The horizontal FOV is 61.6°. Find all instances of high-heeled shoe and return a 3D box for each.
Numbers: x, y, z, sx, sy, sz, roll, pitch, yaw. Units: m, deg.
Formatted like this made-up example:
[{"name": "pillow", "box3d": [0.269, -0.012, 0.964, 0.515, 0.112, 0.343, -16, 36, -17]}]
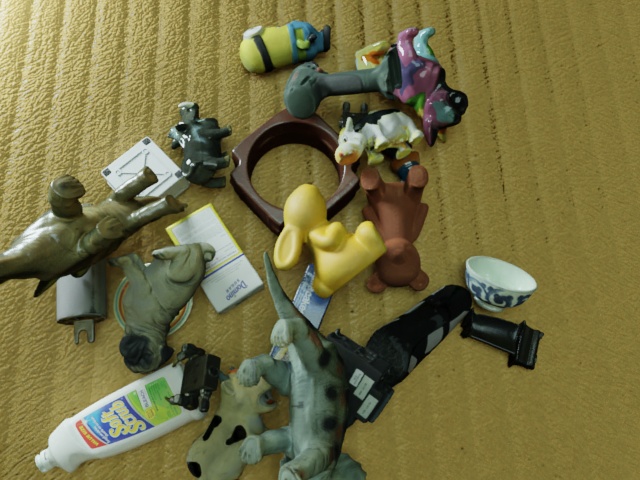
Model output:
[{"name": "high-heeled shoe", "box3d": [0.158, 0.172, 0.914, 0.248, 0.145, 0.086, -48, 66, 14]}]

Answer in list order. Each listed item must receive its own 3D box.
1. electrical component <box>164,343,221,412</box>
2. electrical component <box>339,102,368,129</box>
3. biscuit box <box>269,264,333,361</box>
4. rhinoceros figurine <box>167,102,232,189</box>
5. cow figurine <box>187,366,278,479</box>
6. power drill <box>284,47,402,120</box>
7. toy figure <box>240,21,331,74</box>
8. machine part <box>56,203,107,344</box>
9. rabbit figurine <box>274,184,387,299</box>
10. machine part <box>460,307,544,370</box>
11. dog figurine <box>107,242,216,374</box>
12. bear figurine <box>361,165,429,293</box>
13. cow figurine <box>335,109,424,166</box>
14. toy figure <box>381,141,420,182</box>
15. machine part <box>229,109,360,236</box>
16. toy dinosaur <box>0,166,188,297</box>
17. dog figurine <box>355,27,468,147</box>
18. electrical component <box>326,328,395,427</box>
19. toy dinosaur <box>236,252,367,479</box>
[{"name": "electrical component", "box3d": [-0.190, 0.205, 0.802, 0.045, 0.078, 0.102, 29, 53, -35]}, {"name": "electrical component", "box3d": [0.069, -0.224, 1.042, 0.063, 0.021, 0.094, 3, 73, -2]}, {"name": "biscuit box", "box3d": [-0.031, 0.142, 0.898, 0.059, 0.062, 0.202, 22, 73, 3]}, {"name": "rhinoceros figurine", "box3d": [-0.218, -0.172, 0.971, 0.112, 0.073, 0.190, -1, 52, -18]}, {"name": "cow figurine", "box3d": [-0.132, 0.281, 0.821, 0.127, 0.085, 0.195, 38, 95, 12]}, {"name": "power drill", "box3d": [0.039, -0.290, 0.959, 0.207, 0.085, 0.232, 1, 33, 15]}, {"name": "toy figure", "box3d": [-0.068, -0.379, 1.055, 0.180, 0.082, 0.089, -7, 73, -8]}, {"name": "machine part", "box3d": [-0.400, 0.053, 0.900, 0.079, 0.079, 0.243, -7, 74, -5]}, {"name": "rabbit figurine", "box3d": [-0.002, -0.003, 0.863, 0.162, 0.122, 0.173, -34, 89, -2]}, {"name": "machine part", "box3d": [0.311, 0.166, 0.922, 0.139, 0.039, 0.084, 23, 77, 3]}, {"name": "dog figurine", "box3d": [-0.240, 0.106, 0.860, 0.172, 0.121, 0.190, -11, 93, 4]}, {"name": "bear figurine", "box3d": [0.130, -0.014, 0.926, 0.120, 0.131, 0.196, 0, 66, 8]}, {"name": "cow figurine", "box3d": [0.088, -0.183, 0.928, 0.167, 0.068, 0.098, -16, 68, -30]}, {"name": "toy figure", "box3d": [0.153, -0.164, 1.009, 0.058, 0.064, 0.154, -12, 75, -47]}, {"name": "machine part", "box3d": [-0.044, -0.118, 0.970, 0.201, 0.087, 0.201, -42, 79, -16]}, {"name": "toy dinosaur", "box3d": [-0.357, 0.003, 0.757, 0.198, 0.471, 0.105, -38, 84, 29]}, {"name": "dog figurine", "box3d": [0.177, -0.280, 1.023, 0.192, 0.108, 0.219, -13, 96, 35]}, {"name": "electrical component", "box3d": [0.046, 0.224, 0.848, 0.134, 0.058, 0.115, 36, 107, 16]}, {"name": "toy dinosaur", "box3d": [-0.014, 0.229, 0.770, 0.131, 0.192, 0.404, -6, 74, 35]}]
